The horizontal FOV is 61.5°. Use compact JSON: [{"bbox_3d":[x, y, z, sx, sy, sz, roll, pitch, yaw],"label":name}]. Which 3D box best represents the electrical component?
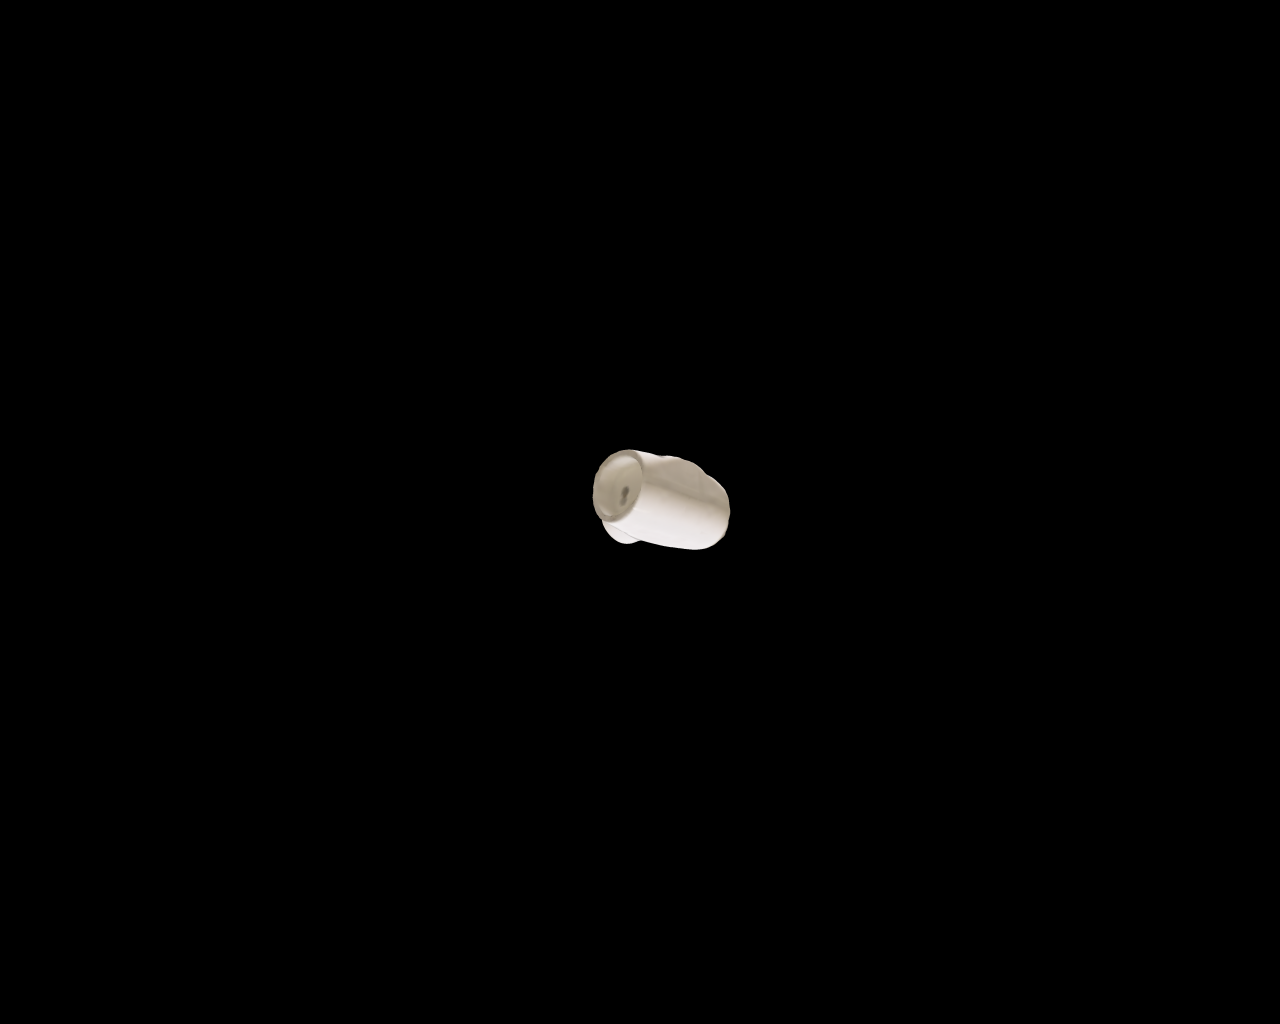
[{"bbox_3d":[0.001,-0.003,0.650,0.079,0.044,0.077,-17,-26,41],"label":"electrical component"}]
